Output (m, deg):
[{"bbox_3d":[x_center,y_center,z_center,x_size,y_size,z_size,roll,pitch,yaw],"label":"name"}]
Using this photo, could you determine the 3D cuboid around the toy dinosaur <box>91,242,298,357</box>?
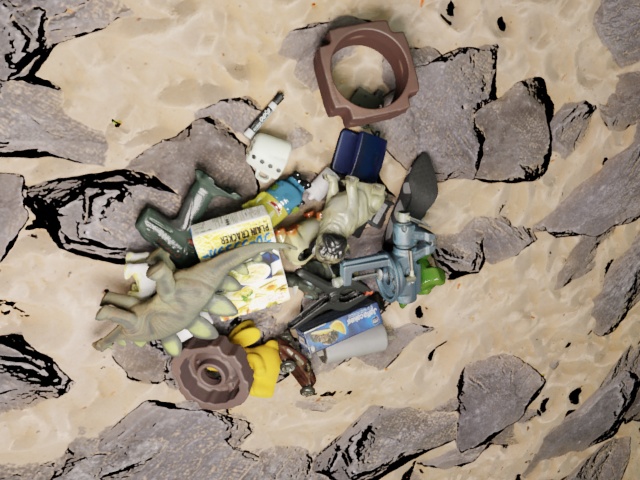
[{"bbox_3d":[-0.267,0.108,1.051,0.471,0.105,0.198,-34,120,16],"label":"toy dinosaur"}]

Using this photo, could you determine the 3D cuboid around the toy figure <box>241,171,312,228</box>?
[{"bbox_3d":[-0.101,-0.072,1.189,0.082,0.089,0.180,41,75,14],"label":"toy figure"}]

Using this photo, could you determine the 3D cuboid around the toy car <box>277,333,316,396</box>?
[{"bbox_3d":[-0.052,0.293,1.265,0.053,0.089,0.201,-15,137,9],"label":"toy car"}]

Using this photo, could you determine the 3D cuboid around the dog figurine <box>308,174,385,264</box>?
[{"bbox_3d":[0.065,-0.037,1.178,0.172,0.121,0.190,10,92,-32],"label":"dog figurine"}]

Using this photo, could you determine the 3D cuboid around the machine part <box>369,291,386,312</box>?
[{"bbox_3d":[0.098,0.169,1.353,0.139,0.039,0.084,-13,99,-17],"label":"machine part"}]

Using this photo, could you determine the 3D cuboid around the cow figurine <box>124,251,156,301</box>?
[{"bbox_3d":[-0.354,0.104,1.133,0.098,0.068,0.167,-5,120,-9],"label":"cow figurine"}]

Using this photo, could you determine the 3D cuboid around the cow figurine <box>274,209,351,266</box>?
[{"bbox_3d":[-0.003,-0.004,1.222,0.195,0.086,0.127,-31,113,-39],"label":"cow figurine"}]

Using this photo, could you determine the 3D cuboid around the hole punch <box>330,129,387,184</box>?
[{"bbox_3d":[0.101,-0.190,1.233,0.116,0.092,0.142,11,96,-27],"label":"hole punch"}]

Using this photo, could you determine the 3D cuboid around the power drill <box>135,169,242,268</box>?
[{"bbox_3d":[-0.255,-0.033,1.147,0.232,0.086,0.207,34,97,-25],"label":"power drill"}]

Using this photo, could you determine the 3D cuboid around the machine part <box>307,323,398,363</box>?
[{"bbox_3d":[0.080,0.255,1.349,0.243,0.079,0.079,-9,107,-18],"label":"machine part"}]

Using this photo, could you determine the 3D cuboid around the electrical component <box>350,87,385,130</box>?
[{"bbox_3d":[0.104,-0.302,1.230,0.078,0.045,0.102,29,90,3],"label":"electrical component"}]

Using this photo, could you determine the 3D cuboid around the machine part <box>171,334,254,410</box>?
[{"bbox_3d":[-0.228,0.284,1.156,0.179,0.056,0.179,5,114,10],"label":"machine part"}]

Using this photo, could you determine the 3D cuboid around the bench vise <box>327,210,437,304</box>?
[{"bbox_3d":[0.140,0.050,1.187,0.241,0.129,0.223,-11,122,-16],"label":"bench vise"}]

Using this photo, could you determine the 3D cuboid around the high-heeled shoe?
[{"bbox_3d":[0.215,-0.085,1.332,0.086,0.145,0.248,22,67,-16],"label":"high-heeled shoe"}]

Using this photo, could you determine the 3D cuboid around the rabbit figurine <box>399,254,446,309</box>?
[{"bbox_3d":[0.247,0.101,1.343,0.159,0.121,0.170,-42,152,14],"label":"rabbit figurine"}]

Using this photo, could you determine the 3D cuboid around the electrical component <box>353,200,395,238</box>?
[{"bbox_3d":[0.116,-0.058,1.295,0.074,0.048,0.119,33,89,-25],"label":"electrical component"}]

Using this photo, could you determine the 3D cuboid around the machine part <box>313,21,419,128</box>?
[{"bbox_3d":[0.097,-0.353,1.158,0.201,0.087,0.201,-15,91,-12],"label":"machine part"}]

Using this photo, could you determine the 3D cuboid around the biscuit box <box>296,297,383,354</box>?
[{"bbox_3d":[0.047,0.201,1.278,0.203,0.063,0.059,-20,102,-19],"label":"biscuit box"}]

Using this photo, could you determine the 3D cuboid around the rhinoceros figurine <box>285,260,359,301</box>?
[{"bbox_3d":[0.003,0.092,1.282,0.190,0.073,0.112,7,113,-25],"label":"rhinoceros figurine"}]

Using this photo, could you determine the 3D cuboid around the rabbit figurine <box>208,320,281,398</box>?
[{"bbox_3d":[-0.177,0.270,1.230,0.173,0.122,0.162,19,92,-20],"label":"rabbit figurine"}]
